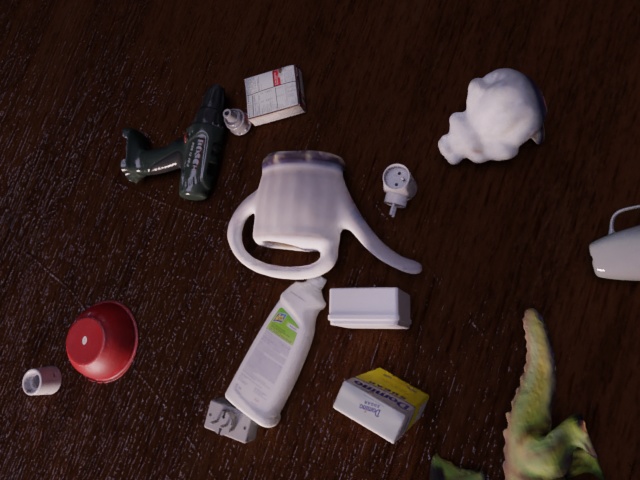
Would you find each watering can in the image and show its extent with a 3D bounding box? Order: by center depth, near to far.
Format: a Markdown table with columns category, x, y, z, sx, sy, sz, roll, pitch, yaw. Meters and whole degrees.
| category | x | y | z | sx | sy | sz | roll | pitch | yaw |
| --- | --- | --- | --- | --- | --- | --- | --- | --- | --- |
| watering can | 0.003 | -0.044 | 0.866 | 0.347 | 0.103 | 0.226 | 2 | 78 | 21 |

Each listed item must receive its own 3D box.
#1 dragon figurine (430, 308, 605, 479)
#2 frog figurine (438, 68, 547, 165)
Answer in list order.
| category | x | y | z | sx | sy | sz | roll | pitch | yaw |
| --- | --- | --- | --- | --- | --- | --- | --- | --- | --- |
| dragon figurine | 0.260 | 0.323 | 0.704 | 0.241 | 0.121 | 0.418 | -23 | 63 | 23 |
| frog figurine | 0.260 | -0.187 | 0.802 | 0.159 | 0.123 | 0.137 | -19 | 93 | 4 |
